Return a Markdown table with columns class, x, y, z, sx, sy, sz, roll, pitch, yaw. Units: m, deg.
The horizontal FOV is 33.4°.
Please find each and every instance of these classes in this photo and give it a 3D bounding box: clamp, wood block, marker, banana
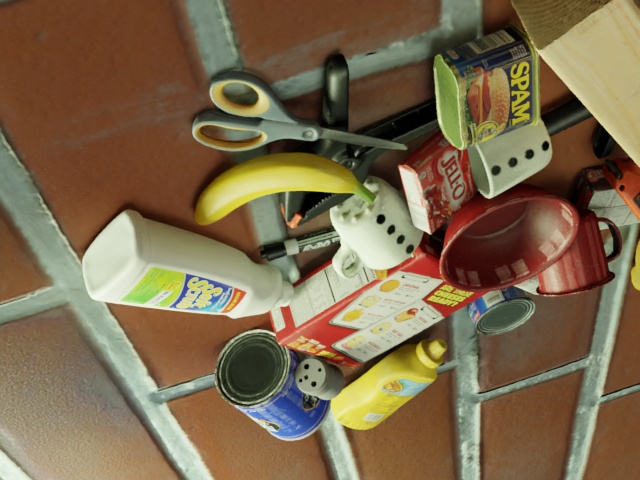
| class | x | y | z | sx | sy | sz | roll | pitch | yaw |
| --- | --- | --- | --- | --- | --- | --- | --- | --- | --- |
| clamp | 0.302 | -0.151 | 1.113 | 0.120 | 0.039 | 0.172 | -1 | 140 | -34 |
| clamp | 0.033 | -0.089 | 1.063 | 0.164 | 0.036 | 0.210 | 7 | 135 | -34 |
| wood block | 0.275 | -0.169 | 0.990 | 0.090 | 0.091 | 0.205 | -35 | 134 | 22 |
| marker | -0.008 | 0.001 | 1.190 | 0.121 | 0.020 | 0.020 | -15 | 147 | -7 |
| banana | -0.048 | -0.051 | 1.035 | 0.198 | 0.037 | 0.069 | -5 | 119 | 26 |

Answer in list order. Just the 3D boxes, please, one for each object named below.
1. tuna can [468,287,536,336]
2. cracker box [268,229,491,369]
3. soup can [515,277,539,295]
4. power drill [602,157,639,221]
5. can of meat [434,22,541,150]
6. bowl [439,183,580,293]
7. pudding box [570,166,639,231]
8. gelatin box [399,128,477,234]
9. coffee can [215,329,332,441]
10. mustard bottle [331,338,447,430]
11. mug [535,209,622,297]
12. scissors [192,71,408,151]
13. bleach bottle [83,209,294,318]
| class | x | y | z | sx | sy | sz | roll | pitch | yaw |
| --- | --- | --- | --- | --- | --- | --- | --- | --- | --- |
| tuna can | 0.244 | 0.092 | 1.438 | 0.086 | 0.034 | 0.086 | -14 | 147 | -9 |
| cracker box | 0.069 | 0.064 | 1.266 | 0.214 | 0.072 | 0.164 | -33 | 147 | 23 |
| soup can | 0.249 | 0.025 | 1.313 | 0.069 | 0.068 | 0.102 | -39 | 143 | 27 |
| power drill | 0.423 | -0.085 | 1.176 | 0.188 | 0.057 | 0.184 | -40 | 110 | 13 |
| can of meat | 0.157 | -0.143 | 1.007 | 0.084 | 0.057 | 0.102 | -21 | 133 | -11 |
| bowl | 0.198 | -0.012 | 1.166 | 0.162 | 0.055 | 0.162 | -12 | 143 | -10 |
| pudding box | 0.359 | -0.053 | 1.284 | 0.113 | 0.039 | 0.090 | -9 | 146 | -12 |
| gelatin box | 0.122 | -0.062 | 1.093 | 0.073 | 0.030 | 0.089 | -40 | 136 | -22 |
| coffee can | -0.057 | 0.186 | 1.356 | 0.103 | 0.103 | 0.140 | -26 | 146 | 10 |
| mustard bottle | 0.107 | 0.196 | 1.497 | 0.096 | 0.058 | 0.192 | 15 | 134 | -41 |
| mug | 0.299 | 0.010 | 1.241 | 0.117 | 0.081 | 0.093 | -17 | -171 | -13 |
| scissors | -0.017 | -0.115 | 0.977 | 0.201 | 0.016 | 0.096 | -2 | 138 | -1 |
| bleach bottle | -0.123 | 0.037 | 1.145 | 0.250 | 0.068 | 0.103 | 13 | 137 | -43 |
